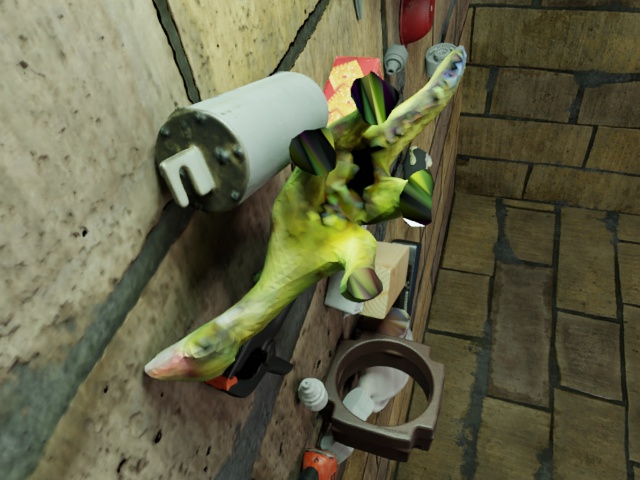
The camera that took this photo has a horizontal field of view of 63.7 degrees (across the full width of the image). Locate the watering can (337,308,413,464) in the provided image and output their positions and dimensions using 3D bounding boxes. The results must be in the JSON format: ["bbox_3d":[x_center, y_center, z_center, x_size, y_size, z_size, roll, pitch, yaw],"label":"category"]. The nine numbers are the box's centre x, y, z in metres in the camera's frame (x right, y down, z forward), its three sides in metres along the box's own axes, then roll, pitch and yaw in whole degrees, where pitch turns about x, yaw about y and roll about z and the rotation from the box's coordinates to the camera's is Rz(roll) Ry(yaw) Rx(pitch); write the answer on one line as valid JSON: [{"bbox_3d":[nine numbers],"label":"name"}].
[{"bbox_3d":[0.118,0.288,1.103,0.104,0.220,0.354,12,35,32],"label":"watering can"}]

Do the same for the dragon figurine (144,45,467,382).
[{"bbox_3d":[0.001,-0.025,0.491,0.418,0.122,0.239,-49,6,-38],"label":"dragon figurine"}]
